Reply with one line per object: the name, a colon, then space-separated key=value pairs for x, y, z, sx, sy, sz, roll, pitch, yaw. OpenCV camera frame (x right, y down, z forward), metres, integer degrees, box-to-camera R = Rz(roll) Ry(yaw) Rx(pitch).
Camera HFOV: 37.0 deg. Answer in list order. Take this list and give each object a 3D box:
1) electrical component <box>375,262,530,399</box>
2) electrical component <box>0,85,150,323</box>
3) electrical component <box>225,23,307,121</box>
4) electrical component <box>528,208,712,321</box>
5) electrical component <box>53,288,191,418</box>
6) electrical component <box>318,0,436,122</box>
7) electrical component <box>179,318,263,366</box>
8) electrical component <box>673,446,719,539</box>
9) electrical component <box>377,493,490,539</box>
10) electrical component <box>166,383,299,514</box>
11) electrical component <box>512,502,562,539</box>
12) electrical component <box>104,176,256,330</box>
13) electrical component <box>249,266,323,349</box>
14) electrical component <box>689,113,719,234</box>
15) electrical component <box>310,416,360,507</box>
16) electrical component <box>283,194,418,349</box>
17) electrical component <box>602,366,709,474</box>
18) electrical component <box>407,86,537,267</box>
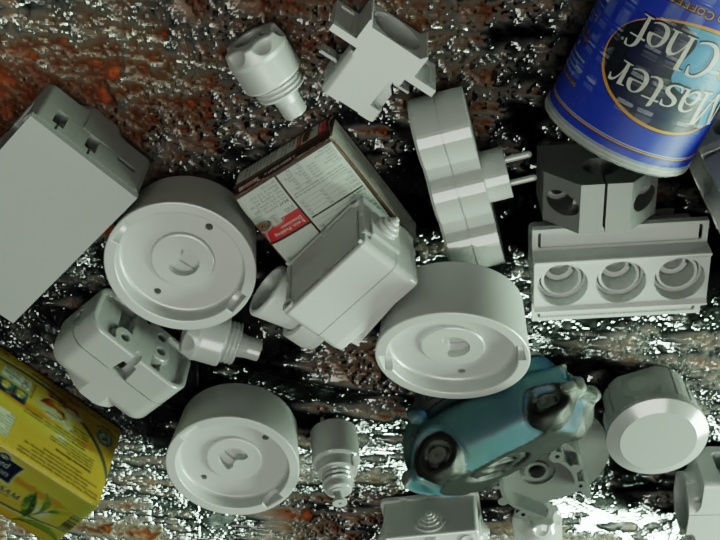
electrical component: x=0.067 y=0.038 z=0.767 sx=0.108 sy=0.060 sz=0.108 roll=4 pitch=142 yaw=3
electrical component: x=-0.233 y=-0.047 z=0.767 sx=0.089 sy=0.061 sz=0.150 roll=39 pitch=116 yaw=-22
electrical component: x=-0.058 y=-0.130 z=0.719 sx=0.043 sy=0.043 sz=0.062 roll=-24 pitch=121 yaw=16
electrical component: x=0.185 y=-0.007 z=0.781 sx=0.121 sy=0.063 sz=0.078 roll=-3 pitch=123 yaw=4
electrical component: x=-0.190 y=0.069 z=0.848 sx=0.059 sy=0.053 sz=0.095 roll=-37 pitch=115 yaw=23
electrical component: x=0.009 y=-0.138 z=0.714 sx=0.081 sy=0.042 sz=0.063 roll=30 pitch=123 yaw=-16
electrical component: x=-0.108 y=0.055 z=0.843 sx=0.062 sy=0.043 sz=0.043 roll=17 pitch=122 yaw=-12
electrical component: x=0.303 y=0.198 z=0.921 sx=0.056 sy=0.050 sz=0.089 roll=-2 pitch=123 yaw=3
electrical component: x=0.068 y=0.248 z=0.962 sx=0.100 sy=0.048 sz=0.099 roll=-7 pitch=123 yaw=7
electrical component: x=-0.102 y=0.142 z=0.890 sx=0.108 sy=0.060 sz=0.108 roll=1 pitch=123 yaw=1
electrical component: x=0.158 y=0.235 z=0.954 sx=0.043 sy=0.043 sz=0.062 roll=-6 pitch=124 yaw=6
electrical component: x=-0.127 y=-0.017 z=0.785 sx=0.108 sy=0.060 sz=0.108 roll=1 pitch=123 yaw=1
electrical component: x=-0.050 y=0.029 z=0.823 sx=0.055 sy=0.045 sz=0.045 roll=35 pitch=118 yaw=-20
electrical component: x=0.288 y=-0.016 z=0.747 sx=0.060 sy=0.105 sz=0.186 roll=-24 pitch=120 yaw=17
electrical component: x=-0.020 y=0.160 z=0.893 sx=0.040 sy=0.078 sz=0.040 roll=-4 pitch=137 yaw=-4
electrical component: x=0.000 y=0.000 z=0.746 sx=0.061 sy=0.061 sz=0.096 roll=36 pitch=117 yaw=-24
electrical component: x=0.237 y=0.122 z=0.872 sx=0.080 sy=0.051 sz=0.080 roll=1 pitch=123 yaw=1
electrical component: x=0.086 y=-0.064 z=0.752 sx=0.074 sy=0.052 sz=0.138 roll=-13 pitch=122 yaw=10
